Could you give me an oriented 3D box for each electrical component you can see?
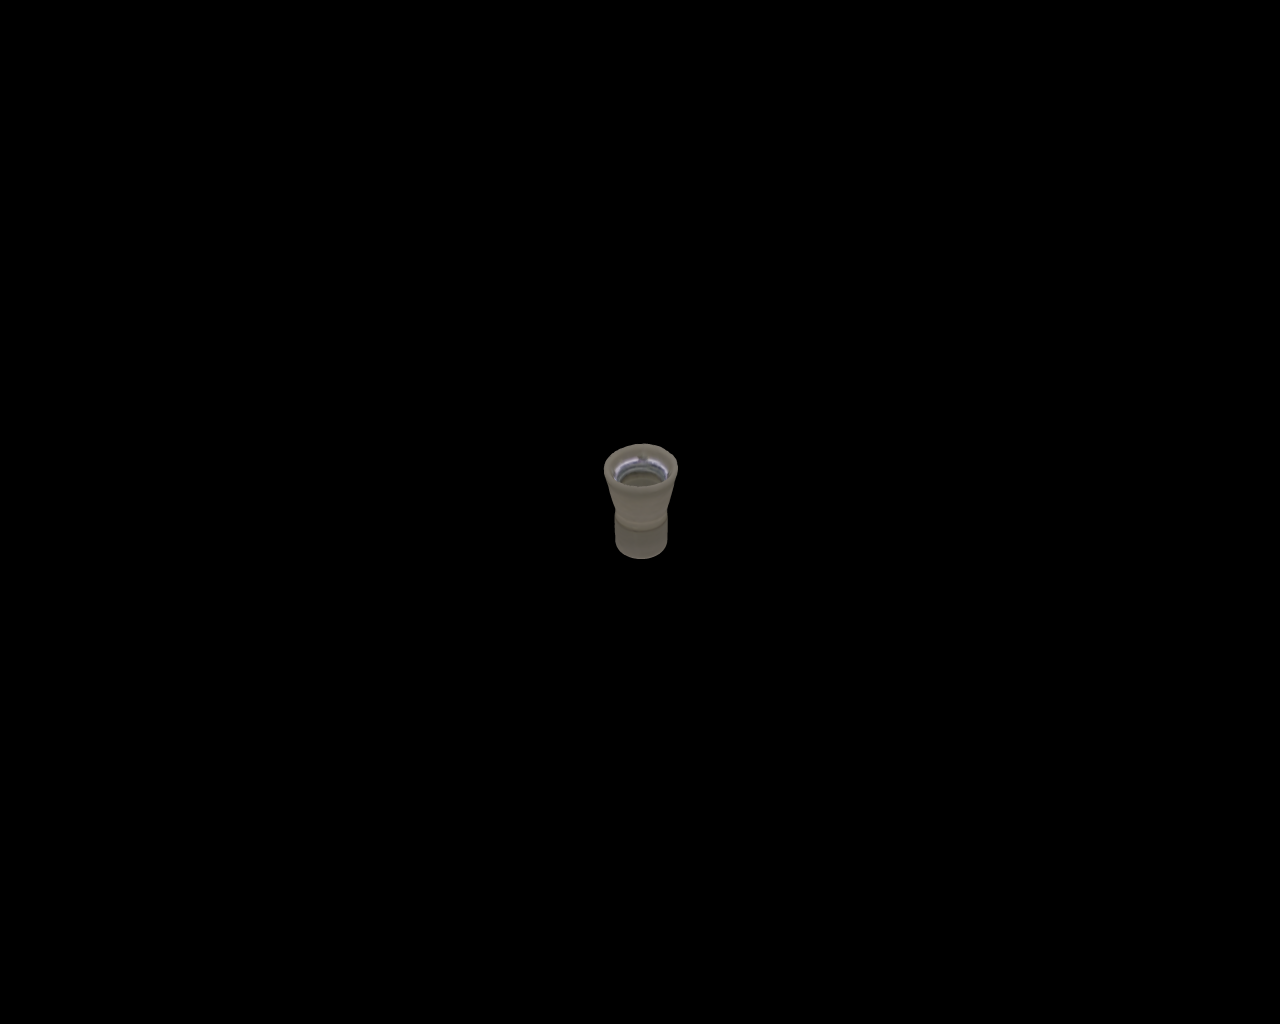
[{"bbox_3d":[0.001,-0.003,0.650,0.044,0.065,0.044,0,39,0],"label":"electrical component"}]
